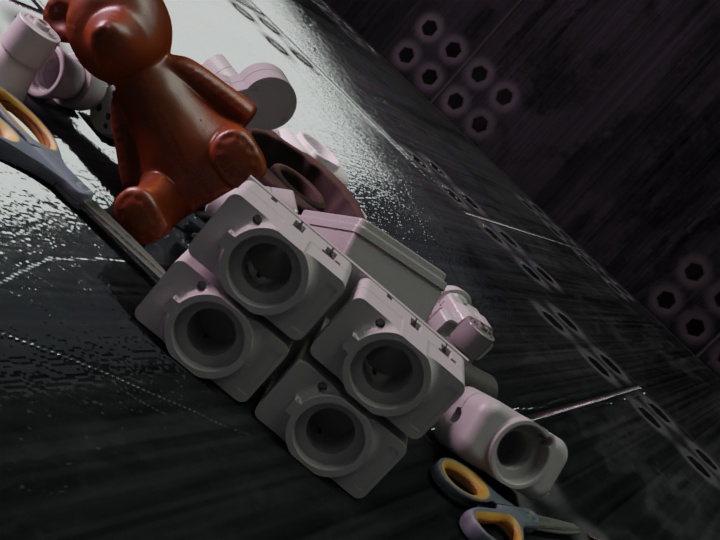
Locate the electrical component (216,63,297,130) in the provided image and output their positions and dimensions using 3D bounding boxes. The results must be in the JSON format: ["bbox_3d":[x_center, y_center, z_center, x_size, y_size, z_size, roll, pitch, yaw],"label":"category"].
[{"bbox_3d":[-0.124,-0.139,0.965,0.073,0.138,0.052,-118,-164,-54],"label":"electrical component"}]

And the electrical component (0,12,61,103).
[{"bbox_3d":[-0.250,-0.155,0.786,0.044,0.065,0.044,39,14,-12],"label":"electrical component"}]

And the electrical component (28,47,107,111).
[{"bbox_3d":[-0.236,-0.153,0.860,0.045,0.045,0.055,47,15,21],"label":"electrical component"}]

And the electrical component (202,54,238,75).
[{"bbox_3d":[-0.158,-0.204,1.200,0.047,0.055,0.055,47,15,6],"label":"electrical component"}]

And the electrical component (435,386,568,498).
[{"bbox_3d":[0.116,0.140,0.864,0.095,0.053,0.059,33,-4,-22],"label":"electrical component"}]

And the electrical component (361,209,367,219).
[{"bbox_3d":[-0.027,-0.061,1.141,0.062,0.043,0.043,41,14,-1],"label":"electrical component"}]

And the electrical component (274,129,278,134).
[{"bbox_3d":[-0.119,-0.143,1.122,0.047,0.055,0.055,34,16,-42],"label":"electrical component"}]

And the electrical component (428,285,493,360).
[{"bbox_3d":[0.095,0.053,1.099,0.078,0.058,0.057,30,21,-40],"label":"electrical component"}]

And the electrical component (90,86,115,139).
[{"bbox_3d":[-0.192,-0.128,0.901,0.045,0.045,0.055,48,16,22],"label":"electrical component"}]

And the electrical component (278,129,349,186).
[{"bbox_3d":[-0.061,-0.109,1.160,0.095,0.059,0.053,27,21,-46],"label":"electrical component"}]

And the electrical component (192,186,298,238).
[{"bbox_3d":[-0.093,-0.031,0.850,0.077,0.065,0.047,8,23,-12],"label":"electrical component"}]

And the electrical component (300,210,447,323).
[{"bbox_3d":[0.000,0.000,0.929,0.109,0.056,0.109,33,-11,-32],"label":"electrical component"}]

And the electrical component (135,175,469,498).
[{"bbox_3d":[-0.036,0.044,0.680,0.186,0.105,0.060,40,14,-6],"label":"electrical component"}]

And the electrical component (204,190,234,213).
[{"bbox_3d":[-0.116,-0.063,0.912,0.062,0.043,0.043,42,14,6],"label":"electrical component"}]

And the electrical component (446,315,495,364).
[{"bbox_3d":[0.095,0.075,1.016,0.044,0.065,0.044,39,14,-12],"label":"electrical component"}]
